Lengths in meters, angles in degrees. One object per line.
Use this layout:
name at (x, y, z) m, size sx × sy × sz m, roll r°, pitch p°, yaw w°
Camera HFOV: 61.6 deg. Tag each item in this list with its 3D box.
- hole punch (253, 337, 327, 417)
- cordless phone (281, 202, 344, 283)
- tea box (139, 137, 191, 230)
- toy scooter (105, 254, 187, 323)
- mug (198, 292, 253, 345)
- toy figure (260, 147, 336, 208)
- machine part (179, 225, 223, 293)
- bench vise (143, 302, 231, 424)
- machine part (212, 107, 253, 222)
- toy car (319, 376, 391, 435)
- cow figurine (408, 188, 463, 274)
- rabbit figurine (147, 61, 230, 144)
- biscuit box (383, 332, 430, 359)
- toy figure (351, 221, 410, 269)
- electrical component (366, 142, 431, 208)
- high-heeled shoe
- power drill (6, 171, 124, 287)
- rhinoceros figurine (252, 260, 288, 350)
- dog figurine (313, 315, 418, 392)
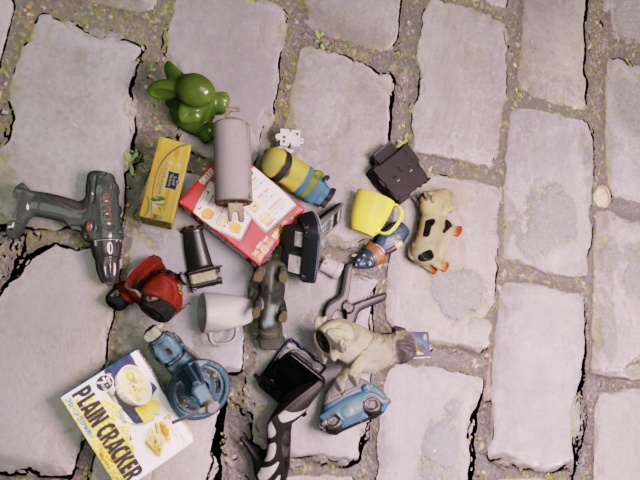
hole punch at (-0.056, 0.285, 1.139) m, size 0.142 × 0.092 × 0.116 m, roll 39°, pitch 105°, yaw -9°
cordless phone at (-0.002, -0.003, 1.182) m, size 0.089 × 0.184 × 0.146 m, roll 18°, pitch 120°, yaw 23°
tea box at (-0.319, -0.114, 1.110) m, size 0.068 × 0.098 × 0.169 m, roll 14°, pitch 78°, yaw -12°
toy scooter at (-0.330, 0.087, 1.068) m, size 0.135 × 0.184 × 0.075 m, roll -60°, pitch 142°, yaw -34°
mug at (-0.192, 0.160, 1.115) m, size 0.107 × 0.081 × 0.109 m, roll -1°, pitch 80°, yaw -24°
toy figure at (-0.048, -0.139, 1.182) m, size 0.180 × 0.089 × 0.082 m, roll 35°, pitch 84°, yaw -13°
machine part at (-0.256, 0.035, 1.137) m, size 0.084 × 0.039 × 0.138 m, roll -17°, pitch 89°, yaw -8°
bench vise at (-0.245, 0.256, 1.016) m, size 0.129 × 0.241 × 0.223 m, roll -28°, pitch 106°, yaw -20°
machine part at (-0.178, -0.155, 1.090) m, size 0.079 × 0.079 × 0.243 m, roll -1°, pitch 81°, yaw -15°
toy car at (0.064, 0.345, 1.152) m, size 0.162 × 0.109 × 0.103 m, roll -20°, pitch 64°, yaw -5°
cow figurine at (0.262, -0.032, 1.257) m, size 0.127 × 0.085 × 0.195 m, roll 26°, pitch 78°, yaw -16°
rabbit figurine at (-0.262, -0.302, 1.111) m, size 0.159 × 0.170 × 0.121 m, roll 32°, pitch 76°, yaw -9°
biscuit box at (0.141, 0.236, 1.197) m, size 0.203 × 0.063 × 0.059 m, roll 0°, pitch 81°, yaw -14°
toy figure at (0.140, 0.019, 1.226) m, size 0.154 × 0.064 × 0.057 m, roll -41°, pitch 108°, yaw -17°
electrical component at (0.178, -0.160, 1.263) m, size 0.115 × 0.058 × 0.134 m, roll -40°, pitch 94°, yaw -18°
high-heeled shoe at (-0.051, 0.396, 1.077) m, size 0.249 × 0.086 × 0.145 m, roll -41°, pitch 94°, yaw 16°
power drill at (-0.497, -0.029, 1.063) m, size 0.207 × 0.086 × 0.232 m, roll 4°, pitch 80°, yaw -10°
rhinoceros figurine at (-0.105, 0.138, 1.122) m, size 0.073 × 0.112 × 0.190 m, roll 0°, pitch 95°, yaw -6°
dog figurine at (0.097, 0.204, 1.120) m, size 0.190 × 0.121 × 0.172 m, roll -25°, pitch 90°, yaw -31°
